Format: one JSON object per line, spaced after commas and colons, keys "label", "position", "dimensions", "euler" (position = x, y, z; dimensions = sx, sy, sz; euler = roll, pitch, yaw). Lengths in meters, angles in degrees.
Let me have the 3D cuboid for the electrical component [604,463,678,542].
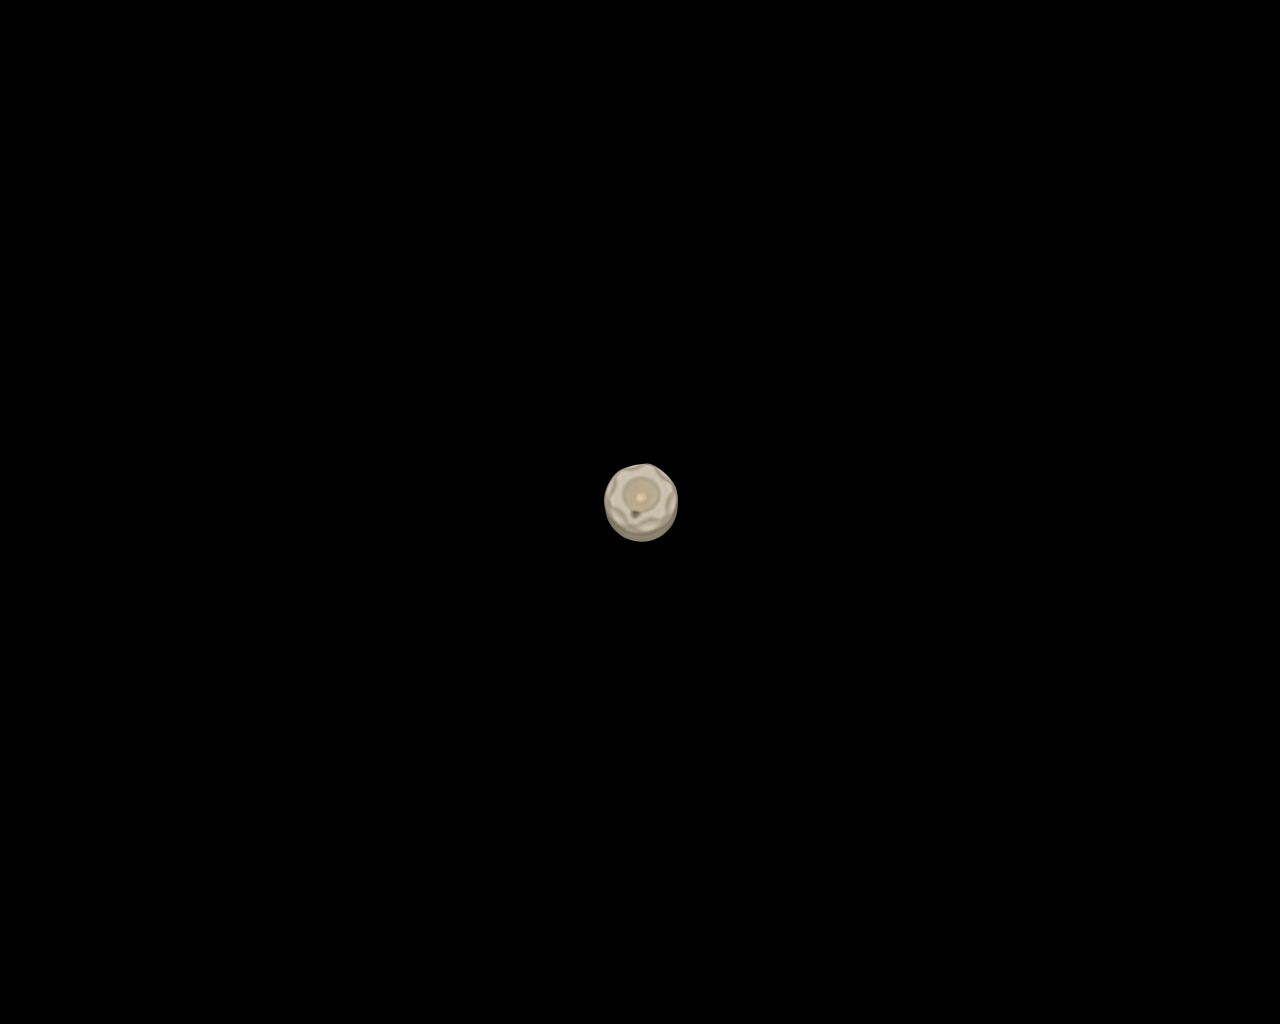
{"label": "electrical component", "position": [0.001, -0.003, 0.650], "dimensions": [0.043, 0.043, 0.062], "euler": [0, -15, 0]}
